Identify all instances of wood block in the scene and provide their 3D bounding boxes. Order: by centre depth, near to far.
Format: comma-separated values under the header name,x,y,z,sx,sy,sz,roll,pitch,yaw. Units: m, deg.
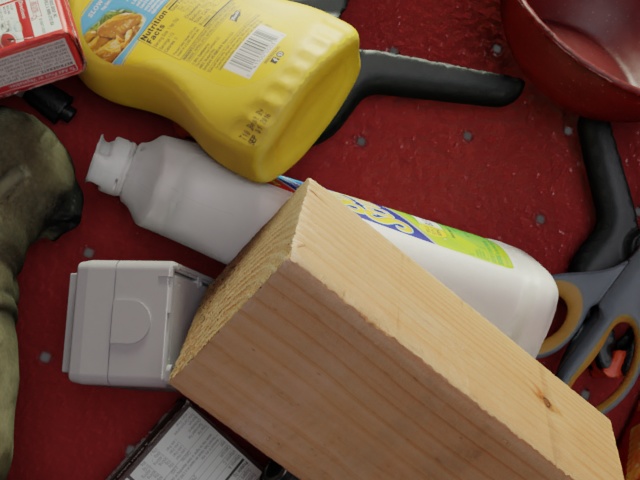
name,x,y,z,sx,sy,sz,roll,pitch,yaw
wood block,0.042,0.078,0.517,0.206,0.090,0.090,39,114,-12

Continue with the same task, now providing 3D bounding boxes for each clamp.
name,x,y,z,sx,sy,sz,roll,pitch,yaw
clamp,0.012,-0.107,0.634,0.209,0.036,0.164,-37,91,-15
clamp,0.210,0.005,0.663,0.120,0.039,0.171,9,84,4

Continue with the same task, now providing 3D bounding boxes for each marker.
name,x,y,z,sx,sy,sz,roll,pitch,yaw
marker,-0.188,-0.104,0.592,0.121,0.020,0.020,36,75,-7

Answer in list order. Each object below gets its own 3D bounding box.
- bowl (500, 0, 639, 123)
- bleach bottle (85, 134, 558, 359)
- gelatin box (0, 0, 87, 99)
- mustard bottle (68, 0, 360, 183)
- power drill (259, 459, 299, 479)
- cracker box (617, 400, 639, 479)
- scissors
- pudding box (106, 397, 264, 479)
name,x,y,z,sx,sy,sz,roll,pitch,yaw
bowl,0.168,-0.124,0.648,0.162,0.055,0.162,15,48,-17
bleach bottle,-0.004,0.001,0.580,0.250,0.102,0.068,20,102,-10
gelatin box,-0.168,-0.103,0.534,0.089,0.030,0.073,-20,53,-5
mustard bottle,-0.080,-0.110,0.576,0.192,0.058,0.096,29,68,19
power drill,-0.006,0.220,0.542,0.184,0.057,0.187,45,75,-27
cracker box,0.292,0.104,0.655,0.164,0.072,0.213,33,75,-8
scissors,0.177,0.008,0.636,0.096,0.016,0.202,24,85,7
pudding box,-0.063,0.155,0.574,0.113,0.039,0.090,44,72,-7
